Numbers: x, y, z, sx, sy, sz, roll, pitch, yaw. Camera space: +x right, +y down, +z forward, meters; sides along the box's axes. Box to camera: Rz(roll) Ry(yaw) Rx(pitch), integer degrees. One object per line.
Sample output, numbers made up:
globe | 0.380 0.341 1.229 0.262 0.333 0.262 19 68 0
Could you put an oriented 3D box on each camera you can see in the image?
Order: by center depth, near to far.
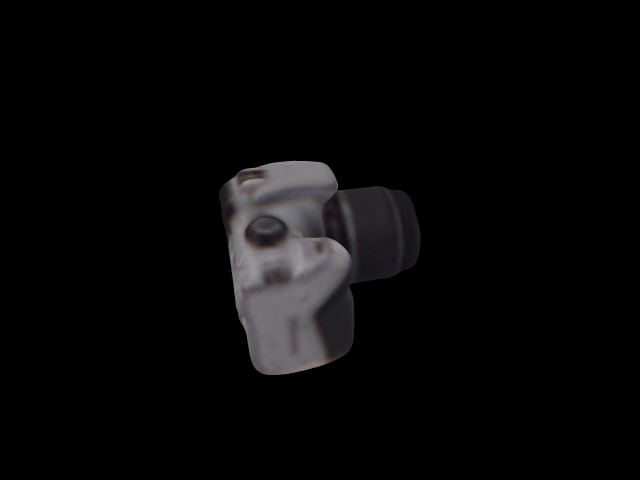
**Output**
camera | 0.004 0.001 0.400 0.137 0.101 0.143 -8 35 -11
